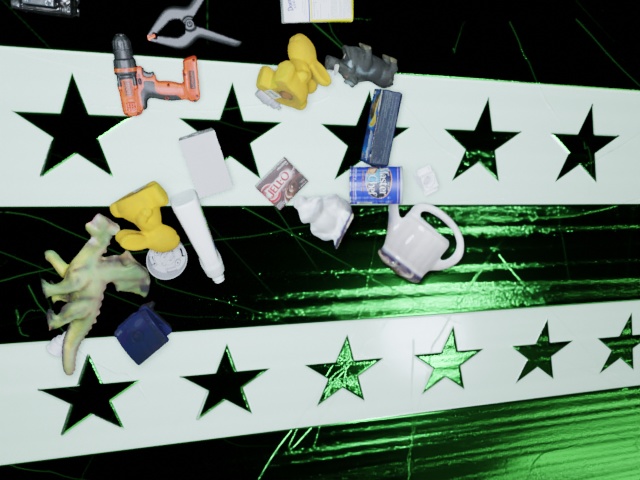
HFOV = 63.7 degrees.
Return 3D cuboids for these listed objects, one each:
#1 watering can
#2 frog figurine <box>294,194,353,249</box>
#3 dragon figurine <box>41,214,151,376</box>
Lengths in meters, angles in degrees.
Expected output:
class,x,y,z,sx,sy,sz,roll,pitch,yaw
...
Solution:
class,x,y,z,sx,sy,sz,roll,pitch,yaw
watering can,0.250,-0.019,1.479,0.346,0.105,0.224,37,95,-9
frog figurine,0.004,-0.070,1.388,0.159,0.125,0.134,27,137,1
dragon figurine,-0.550,0.130,1.291,0.244,0.123,0.404,-10,111,-22
